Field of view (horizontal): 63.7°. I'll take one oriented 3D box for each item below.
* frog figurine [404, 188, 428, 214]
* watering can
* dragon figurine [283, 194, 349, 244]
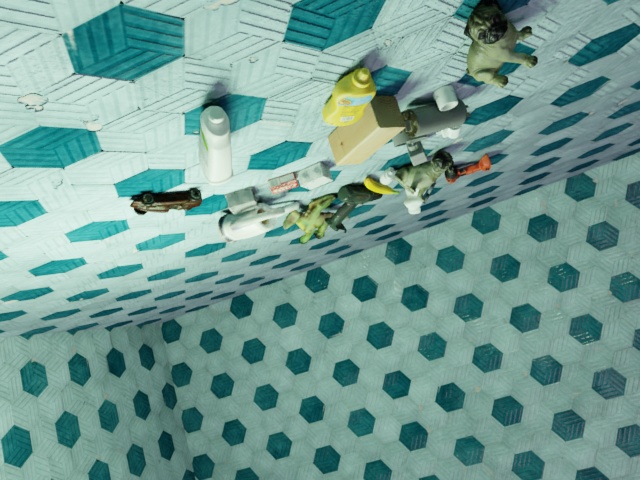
[{"bbox_3d":[0.378,-0.187,2.015,0.123,0.161,0.135,-15,167,-24],"label":"frog figurine"},{"bbox_3d":[-0.214,-0.073,1.791,0.223,0.104,0.350,-17,-176,22],"label":"watering can"},{"bbox_3d":[0.006,-0.103,2.043,0.414,0.123,0.238,-21,164,-36],"label":"dragon figurine"}]
